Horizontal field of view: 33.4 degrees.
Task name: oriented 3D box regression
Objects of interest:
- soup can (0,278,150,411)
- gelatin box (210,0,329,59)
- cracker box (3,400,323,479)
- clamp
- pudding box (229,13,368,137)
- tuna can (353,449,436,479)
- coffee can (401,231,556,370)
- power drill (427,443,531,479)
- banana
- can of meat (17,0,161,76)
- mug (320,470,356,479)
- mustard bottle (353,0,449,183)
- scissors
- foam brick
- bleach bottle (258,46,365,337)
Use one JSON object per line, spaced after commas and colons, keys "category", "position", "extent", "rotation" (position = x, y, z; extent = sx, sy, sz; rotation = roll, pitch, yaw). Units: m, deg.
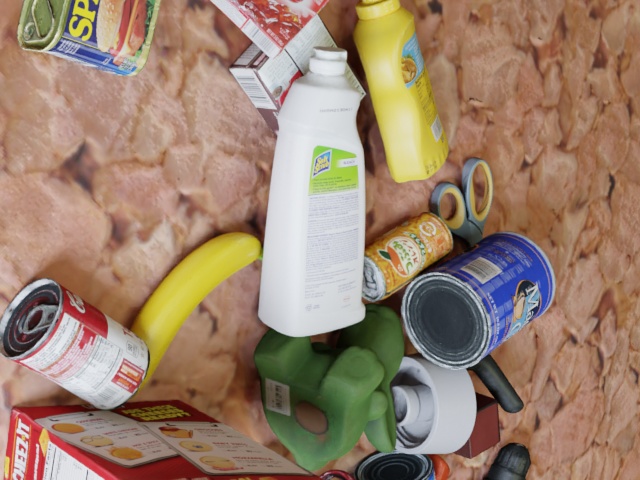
{"category": "soup can", "position": [-0.190, 0.084, 0.832], "extent": [0.102, 0.069, 0.068], "rotation": [41, 71, -40]}
{"category": "gelatin box", "position": [-0.046, -0.210, 0.902], "extent": [0.089, 0.030, 0.073], "rotation": [43, 69, -8]}
{"category": "cracker box", "position": [-0.120, 0.188, 0.819], "extent": [0.163, 0.214, 0.072], "rotation": [5, 97, -43]}
{"category": "clamp", "position": [0.174, 0.105, 1.179], "extent": [0.171, 0.039, 0.120], "rotation": [36, 51, -29]}
{"category": "pudding box", "position": [-0.017, -0.143, 0.962], "extent": [0.090, 0.039, 0.113], "rotation": [-52, 131, -21]}
{"category": "tuna can", "position": [0.078, 0.251, 1.102], "extent": [0.085, 0.086, 0.034], "rotation": [-26, 114, -36]}
{"category": "coffee can", "position": [0.164, 0.059, 1.094], "extent": [0.140, 0.103, 0.103], "rotation": [-26, 116, -47]}
{"category": "power drill", "position": [0.159, 0.297, 1.205], "extent": [0.187, 0.057, 0.184], "rotation": [33, 77, -42]}
{"category": "banana", "position": [-0.110, 0.051, 0.919], "extent": [0.197, 0.037, 0.069], "rotation": [-43, 124, -27]}
{"category": "can of meat", "position": [-0.169, -0.180, 0.802], "extent": [0.083, 0.058, 0.102], "rotation": [13, 91, -46]}
{"category": "mug", "position": [-0.001, 0.279, 1.039], "extent": [0.093, 0.082, 0.117], "rotation": [31, 78, -42]}
{"category": "mustard bottle", "position": [0.073, -0.158, 1.018], "extent": [0.096, 0.058, 0.191], "rotation": [-59, 137, -55]}
{"category": "scissors", "position": [0.158, 0.010, 1.172], "extent": [0.096, 0.016, 0.202], "rotation": [-14, 112, -35]}
{"category": "foam brick", "position": [0.150, 0.196, 1.162], "extent": [0.051, 0.078, 0.053], "rotation": [-20, 110, -37]}
{"category": "bleach bottle", "position": [0.002, -0.044, 0.944], "extent": [0.102, 0.068, 0.251], "rotation": [-12, 115, -41]}
